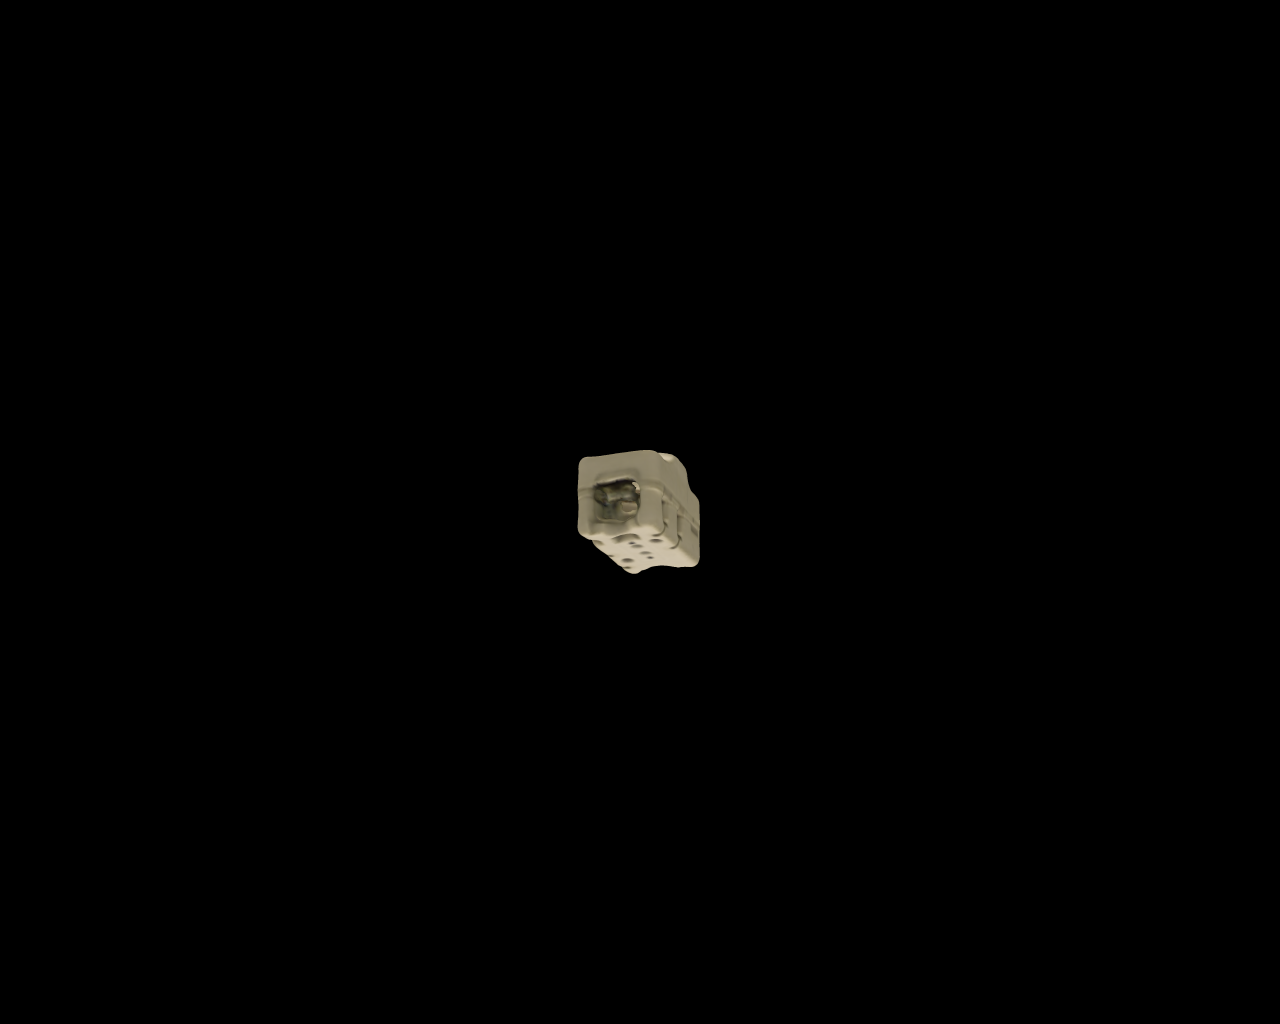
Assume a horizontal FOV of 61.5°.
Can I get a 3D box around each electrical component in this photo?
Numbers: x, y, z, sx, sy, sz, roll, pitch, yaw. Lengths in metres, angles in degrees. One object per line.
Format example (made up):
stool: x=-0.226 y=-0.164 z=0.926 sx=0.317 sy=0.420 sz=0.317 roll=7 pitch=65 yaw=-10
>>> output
electrical component: x=0.001 y=-0.003 z=0.650 sx=0.050 sy=0.056 sz=0.089 roll=-7 pitch=-21 yaw=18
